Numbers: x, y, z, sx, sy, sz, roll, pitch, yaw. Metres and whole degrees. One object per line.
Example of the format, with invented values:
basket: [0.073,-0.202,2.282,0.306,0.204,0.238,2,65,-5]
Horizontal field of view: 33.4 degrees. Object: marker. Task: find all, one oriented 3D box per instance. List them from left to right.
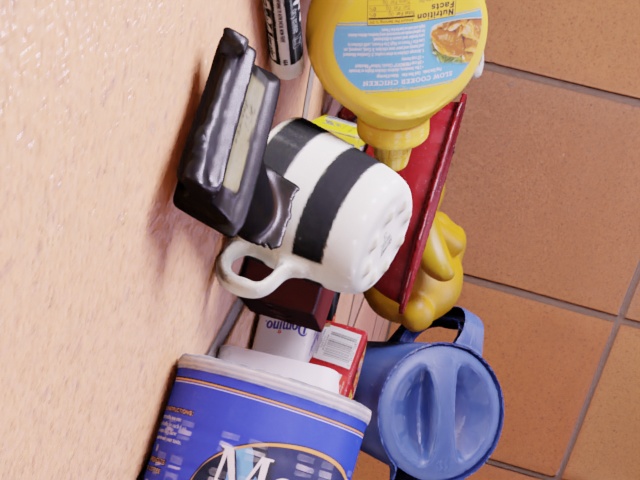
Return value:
marker: [-0.019,-0.116,0.518,0.121,0.020,0.020,86,20,-69]

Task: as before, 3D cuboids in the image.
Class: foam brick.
foam brick: [-0.019,0.024,0.687,0.078,0.053,0.051,70,36,-76]

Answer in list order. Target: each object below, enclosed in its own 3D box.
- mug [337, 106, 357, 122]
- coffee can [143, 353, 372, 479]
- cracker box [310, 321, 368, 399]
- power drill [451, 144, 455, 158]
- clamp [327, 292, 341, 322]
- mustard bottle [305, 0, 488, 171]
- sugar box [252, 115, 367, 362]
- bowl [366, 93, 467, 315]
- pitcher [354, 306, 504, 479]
mug: [0.050,-0.133,0.800,0.117,0.093,0.081,-48,-178,29]
coffee can: [-0.042,0.139,0.532,0.103,0.103,0.140,77,29,-75]
cracker box: [-0.022,0.200,0.963,0.164,0.072,0.214,-67,170,-48]
power drill: [0.095,-0.179,0.950,0.187,0.057,0.184,-72,151,-50]
clamp: [0.017,0.002,0.992,0.120,0.039,0.172,-55,162,-60]
mustard bottle: [0.041,-0.122,0.558,0.058,0.096,0.192,-116,-159,-53]
sugar box: [-0.005,0.001,0.777,0.093,0.048,0.176,-45,152,-76]
bowl: [0.056,-0.032,0.753,0.162,0.055,0.162,17,89,-83]
pitcher: [0.076,0.154,1.093,0.243,0.149,0.145,-2,-74,68]
